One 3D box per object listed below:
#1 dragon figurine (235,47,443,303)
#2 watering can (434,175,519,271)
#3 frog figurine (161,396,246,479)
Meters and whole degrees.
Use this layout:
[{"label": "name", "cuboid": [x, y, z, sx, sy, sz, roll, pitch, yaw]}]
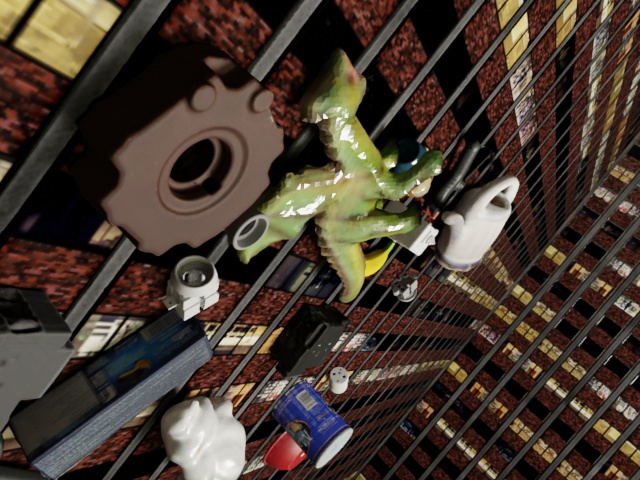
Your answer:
[{"label": "dragon figurine", "cuboid": [0.002, -0.032, 0.637, 0.244, 0.124, 0.401, -8, 133, -29]}, {"label": "watering can", "cuboid": [0.306, -0.028, 1.073, 0.351, 0.105, 0.219, -23, 144, -44]}, {"label": "frog figurine", "cuboid": [-0.164, 0.280, 0.743, 0.140, 0.123, 0.156, -69, 170, -57]}]
